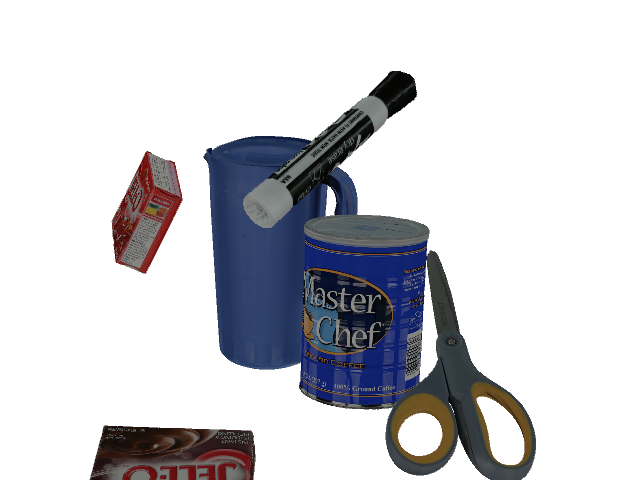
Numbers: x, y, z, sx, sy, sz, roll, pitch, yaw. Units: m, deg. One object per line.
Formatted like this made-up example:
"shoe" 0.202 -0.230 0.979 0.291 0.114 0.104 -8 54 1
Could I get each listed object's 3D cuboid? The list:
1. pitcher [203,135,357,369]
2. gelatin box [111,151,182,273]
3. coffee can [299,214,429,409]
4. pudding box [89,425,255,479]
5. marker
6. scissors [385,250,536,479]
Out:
"pitcher" -0.048 0.014 1.160 0.145 0.243 0.149 -4 19 -14
"gelatin box" -0.146 -0.025 0.890 0.030 0.073 0.089 23 18 -22
"coffee can" 0.035 0.056 0.885 0.103 0.140 0.103 2 12 -1
"pudding box" -0.104 0.173 0.751 0.113 0.039 0.090 0 27 -1
"marker" 0.008 -0.048 0.523 0.020 0.020 0.121 0 36 50
"scissors" 0.068 0.078 0.679 0.096 0.016 0.202 -13 40 -13
